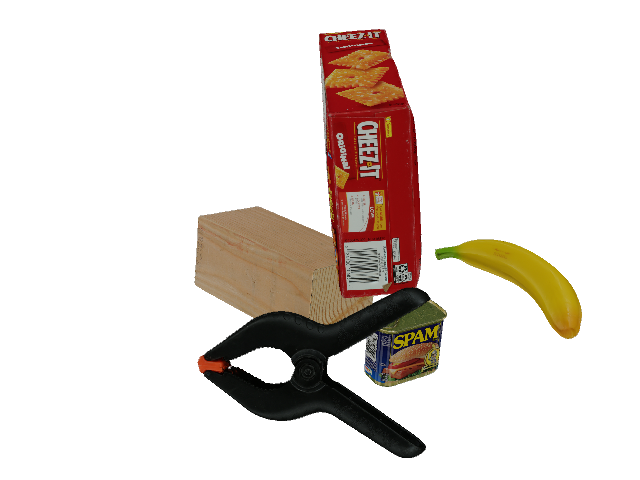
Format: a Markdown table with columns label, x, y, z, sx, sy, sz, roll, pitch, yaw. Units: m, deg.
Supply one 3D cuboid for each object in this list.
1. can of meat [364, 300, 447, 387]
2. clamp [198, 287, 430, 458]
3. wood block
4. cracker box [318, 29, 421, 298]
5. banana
| label | x | y | z | sx | sy | sz | roll | pitch | yaw |
| --- | --- | --- | --- | --- | --- | --- | --- | --- | --- |
| can of meat | 0.105 | 0.129 | 1.344 | 0.101 | 0.084 | 0.058 | -12 | 30 | -29 |
| clamp | 0.000 | 0.101 | 0.767 | 0.171 | 0.120 | 0.039 | -7 | -5 | 12 |
| wood block | -0.043 | 0.036 | 1.181 | 0.090 | 0.090 | 0.206 | -10 | 23 | -40 |
| cracker box | 0.041 | -0.074 | 0.923 | 0.072 | 0.164 | 0.213 | -5 | 27 | 1 |
| banana | 0.200 | 0.040 | 1.057 | 0.069 | 0.037 | 0.198 | -34 | 36 | -19 |
